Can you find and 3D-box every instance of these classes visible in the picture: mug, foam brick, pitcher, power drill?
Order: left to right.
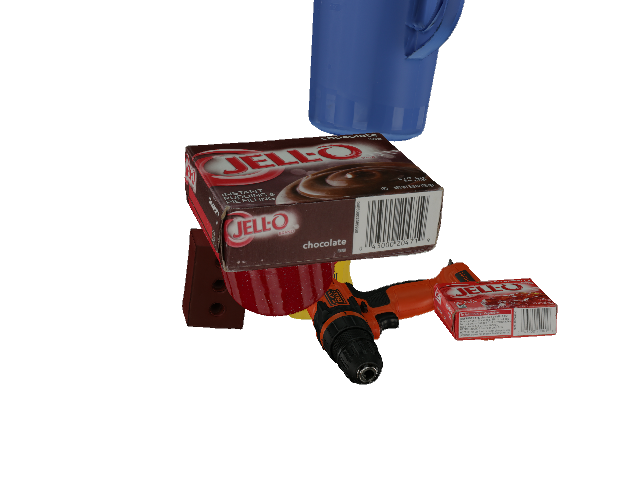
[{"bbox_3d":[-0.094,0.034,0.964,0.053,0.078,0.051,4,15,-13],"label":"foam brick"},{"bbox_3d":[-0.036,-0.009,0.754,0.093,0.117,0.081,-17,-38,-7],"label":"mug"},{"bbox_3d":[0.060,-0.213,0.944,0.145,0.243,0.149,8,15,7],"label":"pitcher"},{"bbox_3d":[0.086,0.081,1.116,0.187,0.057,0.184,-6,28,-14],"label":"power drill"}]

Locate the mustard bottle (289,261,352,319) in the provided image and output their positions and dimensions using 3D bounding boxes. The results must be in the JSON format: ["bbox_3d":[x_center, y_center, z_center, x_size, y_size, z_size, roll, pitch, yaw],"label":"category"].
[{"bbox_3d":[0.001,0.010,1.428,0.096,0.192,0.058,-5,26,-18],"label":"mustard bottle"}]

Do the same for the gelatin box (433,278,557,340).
[{"bbox_3d":[0.146,0.057,0.902,0.089,0.030,0.073,-2,16,-6],"label":"gelatin box"}]

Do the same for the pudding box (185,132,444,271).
[{"bbox_3d":[-0.006,-0.023,0.544,0.113,0.039,0.090,-4,26,-18],"label":"pudding box"}]
